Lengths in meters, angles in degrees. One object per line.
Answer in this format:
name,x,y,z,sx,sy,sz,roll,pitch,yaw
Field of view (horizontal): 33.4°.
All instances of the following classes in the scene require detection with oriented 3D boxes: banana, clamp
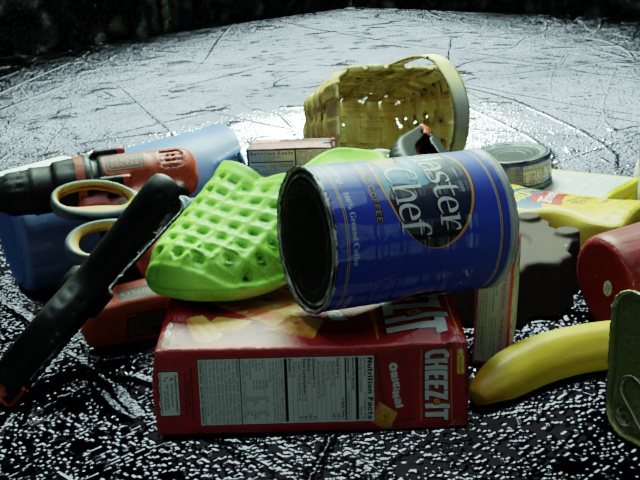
banana,0.196,0.085,0.772,0.197,0.037,0.070,-6,16,-8
clamp,0.118,-0.056,1.109,0.120,0.039,0.171,30,38,-14
clamp,-0.169,0.033,0.781,0.210,0.036,0.165,-50,2,-12

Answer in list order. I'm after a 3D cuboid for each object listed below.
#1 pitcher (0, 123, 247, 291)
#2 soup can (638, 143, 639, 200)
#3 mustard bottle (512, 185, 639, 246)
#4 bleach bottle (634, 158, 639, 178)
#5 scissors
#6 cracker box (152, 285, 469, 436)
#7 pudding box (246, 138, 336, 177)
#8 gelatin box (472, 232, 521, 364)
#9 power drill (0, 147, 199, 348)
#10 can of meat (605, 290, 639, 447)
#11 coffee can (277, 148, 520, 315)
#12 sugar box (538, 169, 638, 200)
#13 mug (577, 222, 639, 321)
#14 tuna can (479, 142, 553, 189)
pitcher,-0.195,-0.026,1.074,0.242,0.149,0.145,-15,36,-25
soup can,0.355,-0.052,1.074,0.068,0.102,0.068,-3,17,1
mustard bottle,0.232,-0.021,1.069,0.192,0.058,0.096,11,20,38
bleach bottle,0.451,-0.041,1.094,0.102,0.068,0.251,-11,21,-35
scissors,-0.127,-0.013,0.894,0.201,0.016,0.096,5,50,-3
cracker box,-0.007,0.074,0.786,0.213,0.072,0.164,-2,18,0
pudding box,-0.027,-0.049,1.111,0.090,0.113,0.039,0,21,8
gelatin box,0.137,0.043,0.829,0.030,0.089,0.073,4,19,14
power drill,-0.182,0.000,0.922,0.184,0.057,0.188,-10,55,-14
can of meat,0.236,0.077,0.689,0.083,0.102,0.058,-10,18,-28
coffee can,0.052,-0.008,0.747,0.140,0.103,0.103,-7,18,-22
sugar box,0.253,-0.047,1.173,0.177,0.048,0.093,8,21,40
mug,0.259,0.023,0.875,0.081,0.093,0.117,-15,21,-19
tuna can,0.208,-0.080,1.156,0.086,0.034,0.086,-6,19,2
